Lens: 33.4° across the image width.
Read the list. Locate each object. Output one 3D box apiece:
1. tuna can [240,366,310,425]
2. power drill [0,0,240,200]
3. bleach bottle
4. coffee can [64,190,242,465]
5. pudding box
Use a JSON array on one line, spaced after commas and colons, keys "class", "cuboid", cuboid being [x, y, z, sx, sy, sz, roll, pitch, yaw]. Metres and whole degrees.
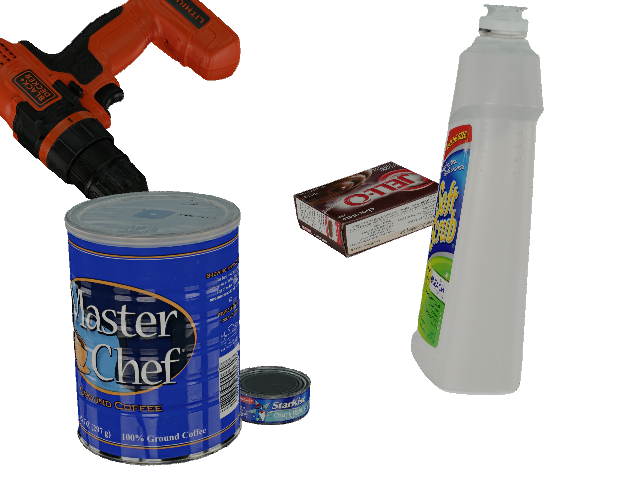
[{"class": "tuna can", "cuboid": [-0.053, 0.162, 1.115, 0.086, 0.034, 0.086, 1, 14, -1]}, {"class": "power drill", "cuboid": [-0.152, -0.121, 0.833, 0.187, 0.184, 0.057, -39, -14, -32]}, {"class": "bleach bottle", "cuboid": [0.109, -0.030, 0.716, 0.068, 0.251, 0.102, 2, 13, -7]}, {"class": "coffee can", "cuboid": [-0.099, 0.050, 0.648, 0.103, 0.140, 0.103, 0, 16, 0]}, {"class": "pudding box", "cuboid": [0.046, -0.030, 0.972, 0.113, 0.039, 0.090, -22, 27, -23]}]
